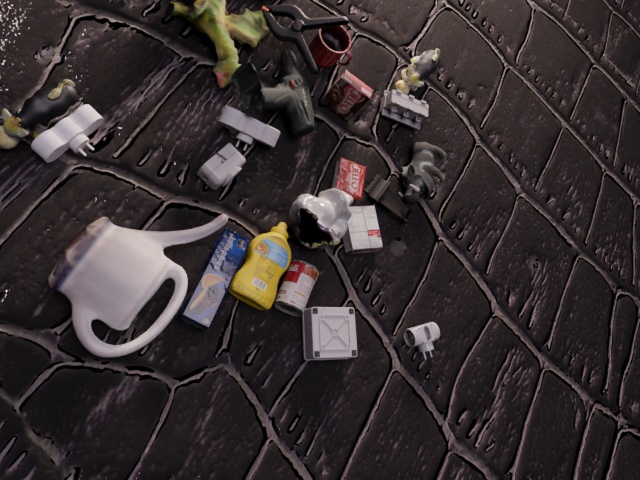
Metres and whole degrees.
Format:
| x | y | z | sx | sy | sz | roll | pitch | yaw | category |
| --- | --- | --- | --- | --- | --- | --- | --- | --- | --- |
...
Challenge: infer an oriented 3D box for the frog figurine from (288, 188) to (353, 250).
| x | y | z | sx | sy | sz | roll | pitch | yaw | category |
| --- | --- | --- | --- | --- | --- | --- | --- | --- | --- |
| 0.004 | -0.059 | 1.174 | 0.137 | 0.120 | 0.163 | 29 | 39 | -3 | frog figurine |

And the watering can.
| x | y | z | sx | sy | sz | roll | pitch | yaw | category |
| --- | --- | --- | --- | --- | --- | --- | --- | --- | --- |
| -0.337 | 0.039 | 0.954 | 0.223 | 0.102 | 0.354 | 36 | 61 | -12 | watering can |

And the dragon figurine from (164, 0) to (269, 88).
| x | y | z | sx | sy | sz | roll | pitch | yaw | category |
| --- | --- | --- | --- | --- | --- | --- | --- | --- | --- |
| -0.230 | -0.559 | 1.235 | 0.241 | 0.121 | 0.416 | 18 | 67 | -40 | dragon figurine |
